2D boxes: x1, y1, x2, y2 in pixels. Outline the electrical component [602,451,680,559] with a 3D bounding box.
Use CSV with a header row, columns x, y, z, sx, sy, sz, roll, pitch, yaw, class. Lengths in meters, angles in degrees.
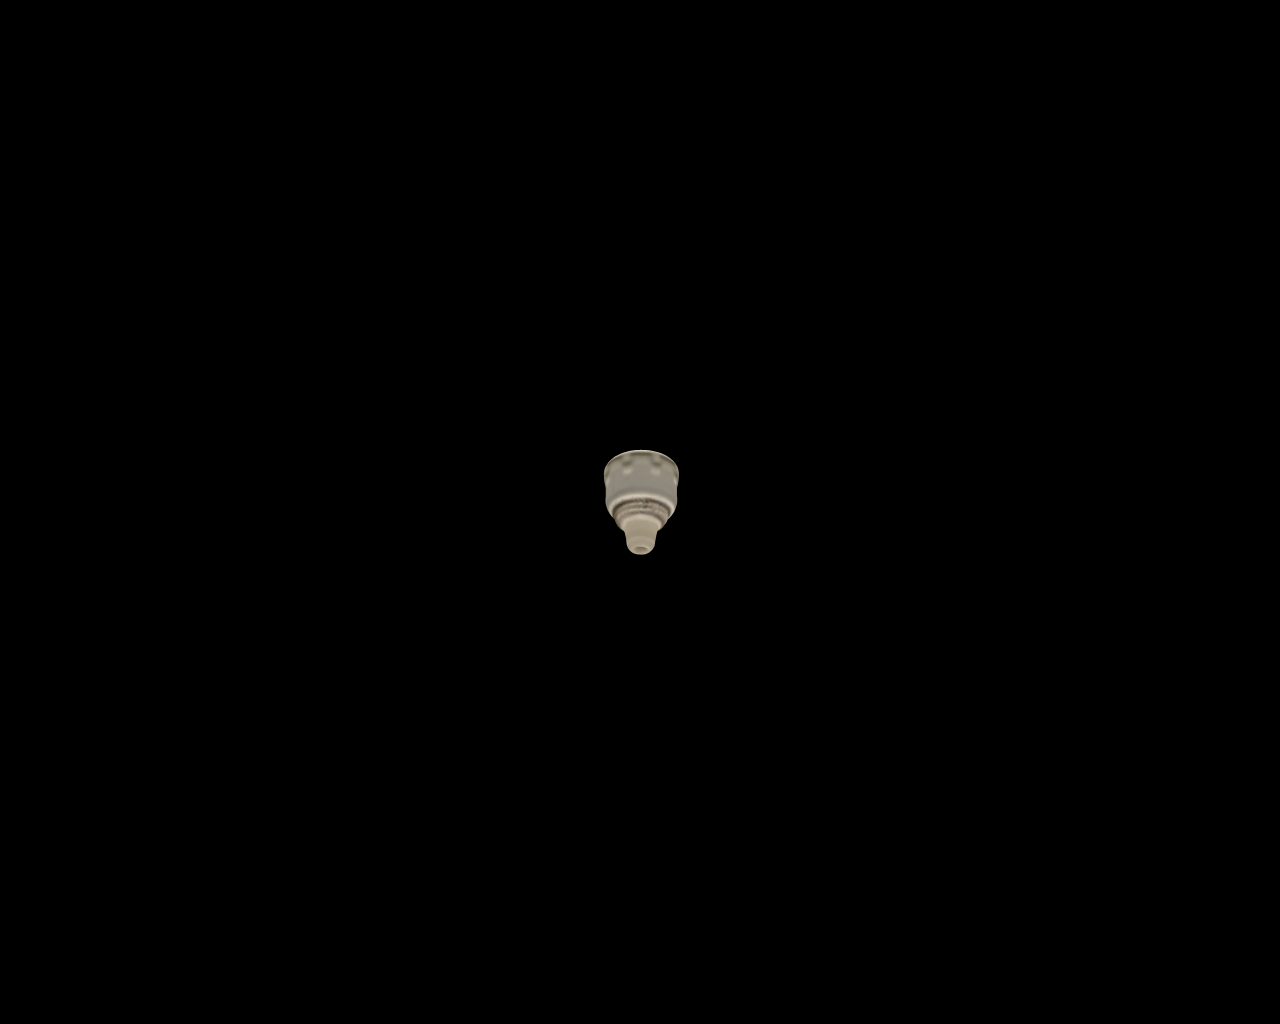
x,y,z,sx,sy,sz,roll,pitch,yaw,class
0.001,-0.003,0.650,0.048,0.062,0.048,0,-31,0,electrical component
